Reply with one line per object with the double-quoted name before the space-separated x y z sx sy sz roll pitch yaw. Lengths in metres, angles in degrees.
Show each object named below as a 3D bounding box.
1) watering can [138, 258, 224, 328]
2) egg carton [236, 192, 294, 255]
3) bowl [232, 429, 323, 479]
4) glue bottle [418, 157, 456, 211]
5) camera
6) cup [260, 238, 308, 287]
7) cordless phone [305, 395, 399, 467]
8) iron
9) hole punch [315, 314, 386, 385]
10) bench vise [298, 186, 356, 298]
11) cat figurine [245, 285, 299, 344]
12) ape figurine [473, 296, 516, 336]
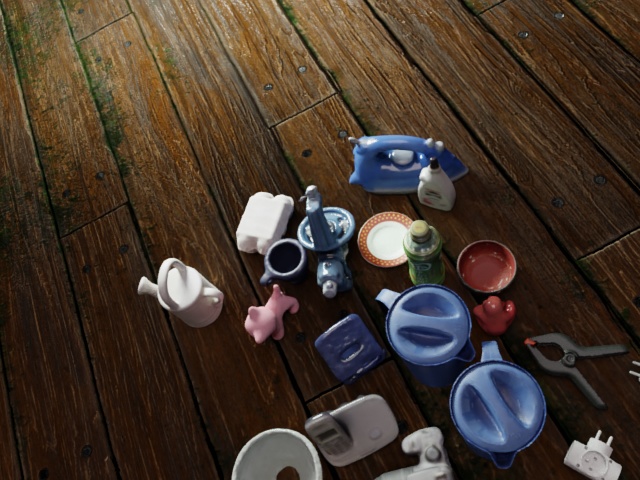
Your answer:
"watering can" -0.290 0.107 1.183 0.172 0.194 0.101 -18 61 6
"egg carton" -0.122 -0.036 1.281 0.107 0.069 0.150 10 67 19
"bowl" -0.069 0.432 1.034 0.167 0.075 0.167 -6 63 12
"glue bottle" 0.235 -0.120 1.171 0.078 0.173 0.037 14 69 21
"camera" 0.159 0.404 0.974 0.136 0.101 0.143 -16 62 6
"cup" -0.070 0.065 1.203 0.118 0.095 0.091 -45 62 -9
"cordless phone" 0.053 0.321 0.994 0.147 0.185 0.094 -29 61 -1
"iron" 0.186 -0.182 1.232 0.257 0.142 0.118 0 65 15
"hole punch" 0.060 0.211 1.101 0.109 0.091 0.101 -36 61 -4
"bench vise" 0.022 -0.001 1.141 0.121 0.220 0.207 -24 61 2
"cat figurine" -0.106 0.151 1.157 0.067 0.118 0.128 18 70 22
"ape figurine" 0.325 0.134 1.069 0.077 0.092 0.076 8 67 18
